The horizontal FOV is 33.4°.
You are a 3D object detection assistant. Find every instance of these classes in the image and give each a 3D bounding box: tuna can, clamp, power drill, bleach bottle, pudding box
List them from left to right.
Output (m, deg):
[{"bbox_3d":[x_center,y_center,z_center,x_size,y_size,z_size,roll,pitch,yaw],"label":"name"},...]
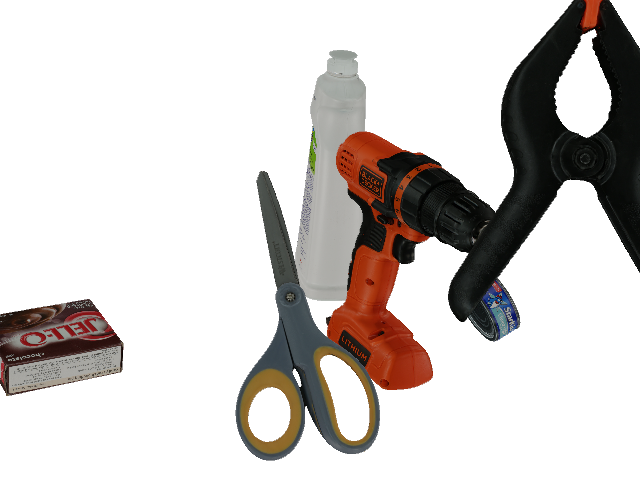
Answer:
[{"bbox_3d":[-0.252,0.098,0.999,0.113,0.039,0.090,-11,30,-29],"label":"pudding box"},{"bbox_3d":[0.015,-0.069,1.105,0.068,0.251,0.102,-1,28,-10],"label":"bleach bottle"},{"bbox_3d":[0.067,0.022,0.859,0.057,0.188,0.185,-6,27,-29],"label":"power drill"},{"bbox_3d":[0.195,0.075,1.256,0.033,0.086,0.086,-30,7,-12],"label":"tuna can"},{"bbox_3d":[0.118,-0.034,0.527,0.120,0.171,0.039,-6,-1,-1],"label":"clamp"}]

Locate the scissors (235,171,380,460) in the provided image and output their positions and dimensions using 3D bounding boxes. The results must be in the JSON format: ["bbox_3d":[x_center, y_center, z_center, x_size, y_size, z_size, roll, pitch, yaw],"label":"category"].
[{"bbox_3d":[-0.033,0.053,0.677,0.096,0.202,0.016,-27,-24,-9],"label":"scissors"}]
